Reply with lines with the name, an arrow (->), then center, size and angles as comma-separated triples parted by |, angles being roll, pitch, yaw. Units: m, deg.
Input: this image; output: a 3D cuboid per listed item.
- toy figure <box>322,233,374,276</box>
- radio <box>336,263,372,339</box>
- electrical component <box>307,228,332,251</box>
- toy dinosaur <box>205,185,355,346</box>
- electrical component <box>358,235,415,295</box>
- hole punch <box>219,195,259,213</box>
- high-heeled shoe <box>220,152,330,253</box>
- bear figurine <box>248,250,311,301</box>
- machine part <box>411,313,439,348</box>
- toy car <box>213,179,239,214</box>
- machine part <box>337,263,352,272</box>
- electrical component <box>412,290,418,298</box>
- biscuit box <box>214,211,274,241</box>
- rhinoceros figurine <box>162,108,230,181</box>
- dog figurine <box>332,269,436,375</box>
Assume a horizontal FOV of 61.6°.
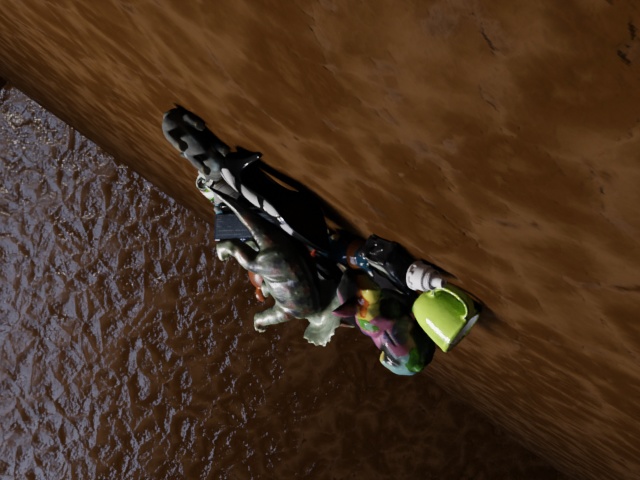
toy figure -> 0.060, 0.022, 1.042 | 0.155, 0.058, 0.064 | 17, 166, 47
radio -> 0.108, 0.154, 1.320 | 0.229, 0.073, 0.131 | 40, -158, -27
electrical component -> -0.003, -0.003, 1.147 | 0.102, 0.045, 0.078 | 27, 158, 47
toy dinosaur -> -0.062, 0.061, 1.014 | 0.192, 0.131, 0.404 | -7, 130, 24
electrical component -> 0.130, 0.047, 0.939 | 0.119, 0.048, 0.075 | 40, 170, -32
hole punch -> -0.151, -0.097, 1.157 | 0.116, 0.092, 0.142 | 6, 168, -4
high-heeled shoe -> -0.091, -0.062, 0.997 | 0.248, 0.086, 0.145 | 55, 146, -11
bear figurine -> -0.100, 0.037, 1.205 | 0.132, 0.196, 0.120 | 22, 138, 43
machine part -> 0.206, 0.201, 1.188 | 0.179, 0.056, 0.179 | 2, 156, 1
toy car -> -0.206, -0.101, 1.275 | 0.102, 0.109, 0.162 | 65, 170, -24
machine part -> 0.113, 0.105, 1.205 | 0.243, 0.079, 0.079 | 41, 169, -26
electrical component -> 0.179, 0.109, 1.161 | 0.094, 0.021, 0.063 | 39, 170, -19
biscuit box -> -0.122, -0.026, 1.124 | 0.203, 0.062, 0.059 | -1, 171, 20
rhinoceros figurine -> -0.240, -0.176, 1.054 | 0.112, 0.073, 0.190 | 27, 168, 33
dog figurine -> 0.111, 0.147, 0.966 | 0.219, 0.108, 0.192 | 28, -146, -57
